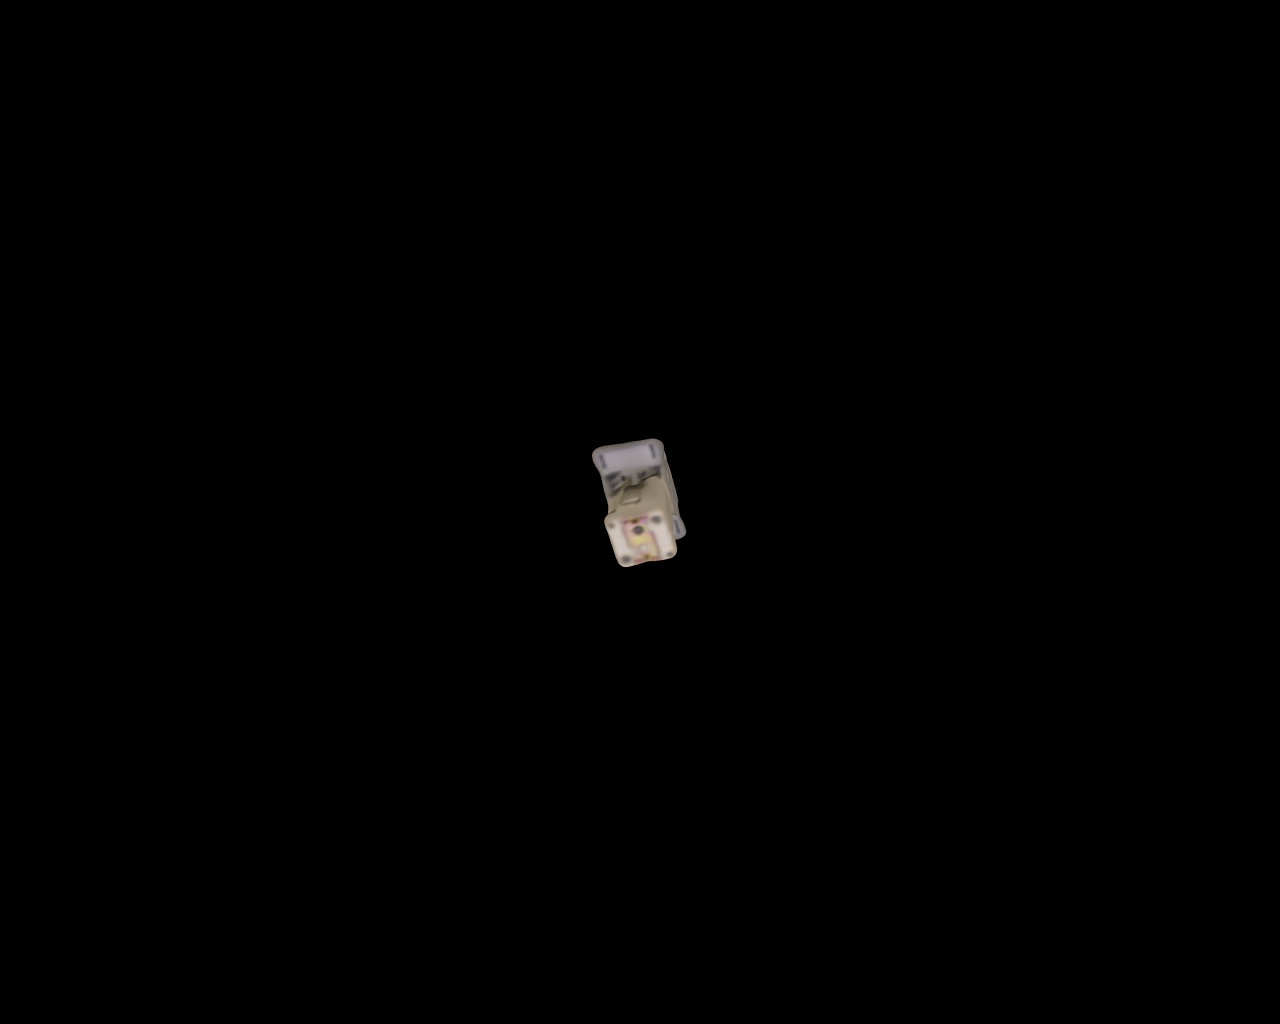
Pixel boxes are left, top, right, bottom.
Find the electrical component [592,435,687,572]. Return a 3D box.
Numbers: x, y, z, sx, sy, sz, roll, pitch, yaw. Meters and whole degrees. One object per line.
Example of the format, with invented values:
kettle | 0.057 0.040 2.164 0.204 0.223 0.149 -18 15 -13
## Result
electrical component | 0.001 -0.003 0.650 0.042 0.080 0.064 -11 39 9
